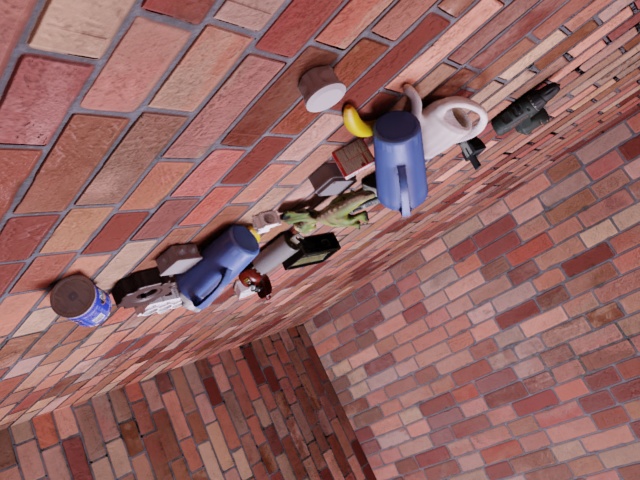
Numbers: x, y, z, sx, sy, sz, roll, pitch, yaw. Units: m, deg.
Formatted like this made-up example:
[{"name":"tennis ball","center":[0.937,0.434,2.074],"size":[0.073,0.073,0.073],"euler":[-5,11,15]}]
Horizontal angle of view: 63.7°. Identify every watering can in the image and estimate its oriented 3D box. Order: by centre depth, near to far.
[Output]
[{"name":"watering can","center":[0.269,-0.291,1.292],"size":[0.347,0.106,0.221],"euler":[5,-30,-38]}]

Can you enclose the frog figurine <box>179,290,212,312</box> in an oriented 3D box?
[{"name":"frog figurine","center":[-0.388,0.158,1.625],"size":[0.122,0.140,0.157],"euler":[24,-27,-15]}]

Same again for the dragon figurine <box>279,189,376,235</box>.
[{"name":"dragon figurine","center":[0.005,-0.075,1.499],"size":[0.243,0.123,0.406],"euler":[-12,-9,-10]}]
